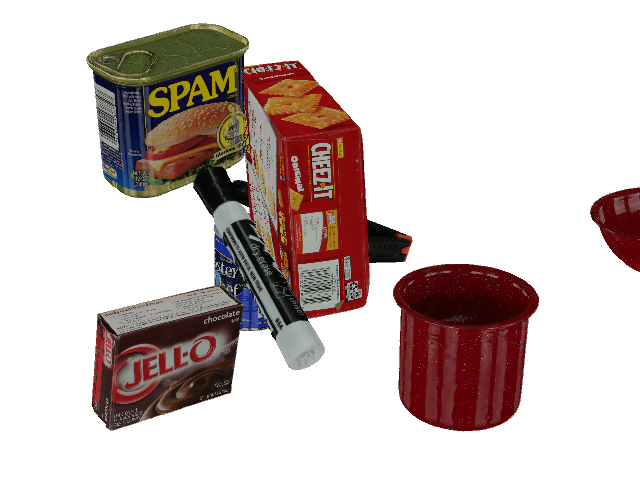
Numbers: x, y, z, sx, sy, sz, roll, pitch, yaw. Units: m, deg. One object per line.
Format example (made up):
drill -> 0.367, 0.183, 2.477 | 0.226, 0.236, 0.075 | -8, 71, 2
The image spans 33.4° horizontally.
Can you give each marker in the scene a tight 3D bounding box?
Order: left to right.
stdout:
marker -> -0.033, 0.009, 0.518 | 0.020, 0.121, 0.020 | -22, -31, -15

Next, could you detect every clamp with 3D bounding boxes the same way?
clamp -> 0.001, -0.008, 1.166 | 0.210, 0.036, 0.164 | 15, 20, -9

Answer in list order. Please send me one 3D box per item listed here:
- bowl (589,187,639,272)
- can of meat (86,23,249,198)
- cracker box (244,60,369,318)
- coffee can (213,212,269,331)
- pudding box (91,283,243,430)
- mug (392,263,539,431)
bowl -> 0.361, -0.005, 1.104 | 0.162, 0.055, 0.162 | -3, 23, 1
can of meat -> -0.095, -0.084, 0.688 | 0.101, 0.084, 0.058 | -25, 40, -36
cracker box -> -0.018, -0.053, 0.945 | 0.072, 0.164, 0.214 | -9, 25, -11
coffee can -> -0.101, 0.044, 1.523 | 0.103, 0.140, 0.103 | 2, 23, -1
pudding box -> -0.119, 0.089, 0.830 | 0.113, 0.090, 0.039 | -15, 40, -36
mug -> 0.094, 0.066, 0.712 | 0.093, 0.081, 0.117 | 1, 24, 3
